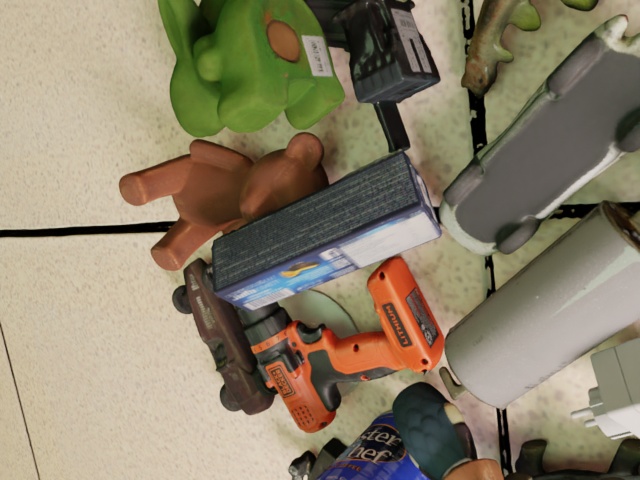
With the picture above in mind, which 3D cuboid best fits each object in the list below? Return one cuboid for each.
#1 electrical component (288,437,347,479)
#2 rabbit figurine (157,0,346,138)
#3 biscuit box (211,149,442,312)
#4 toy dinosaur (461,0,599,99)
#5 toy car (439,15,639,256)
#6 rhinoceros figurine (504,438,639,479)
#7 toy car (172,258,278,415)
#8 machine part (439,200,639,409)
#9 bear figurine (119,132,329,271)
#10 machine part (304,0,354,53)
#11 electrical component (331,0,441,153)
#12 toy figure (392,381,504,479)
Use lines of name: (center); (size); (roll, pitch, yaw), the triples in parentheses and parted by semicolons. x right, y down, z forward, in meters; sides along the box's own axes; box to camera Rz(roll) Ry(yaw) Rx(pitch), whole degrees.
electrical component: (0.015, 0.274, 0.604); (0.102, 0.045, 0.078); (38, 123, 21)
rabbit figurine: (-0.090, -0.156, 0.489); (0.170, 0.121, 0.159); (-15, 100, 44)
biscuit box: (-0.001, -0.001, 0.474); (0.203, 0.059, 0.063); (-23, 56, 19)
toy dinosaur: (0.200, -0.283, 0.286); (0.199, 0.105, 0.470); (32, 129, 16)
toy car: (0.162, -0.062, 0.386); (0.073, 0.056, 0.201); (44, 133, 8)
rhinoceros figurine: (0.235, 0.219, 0.413); (0.190, 0.073, 0.112); (-7, 97, 37)
toy car: (-0.119, 0.119, 0.655); (0.089, 0.053, 0.202); (-31, 85, 41)
machine part: (0.176, 0.054, 0.407); (0.079, 0.079, 0.243); (49, 124, 15)
bear figurine: (-0.084, -0.037, 0.542); (0.196, 0.132, 0.120); (8, 126, 39)
machine part: (0.010, -0.239, 0.471); (0.084, 0.039, 0.138); (23, 117, 35)
electrical component: (0.061, -0.135, 0.440); (0.048, 0.075, 0.119); (-19, 87, 38)
toy figure: (0.113, 0.187, 0.446); (0.155, 0.058, 0.064); (-122, 27, -49)
